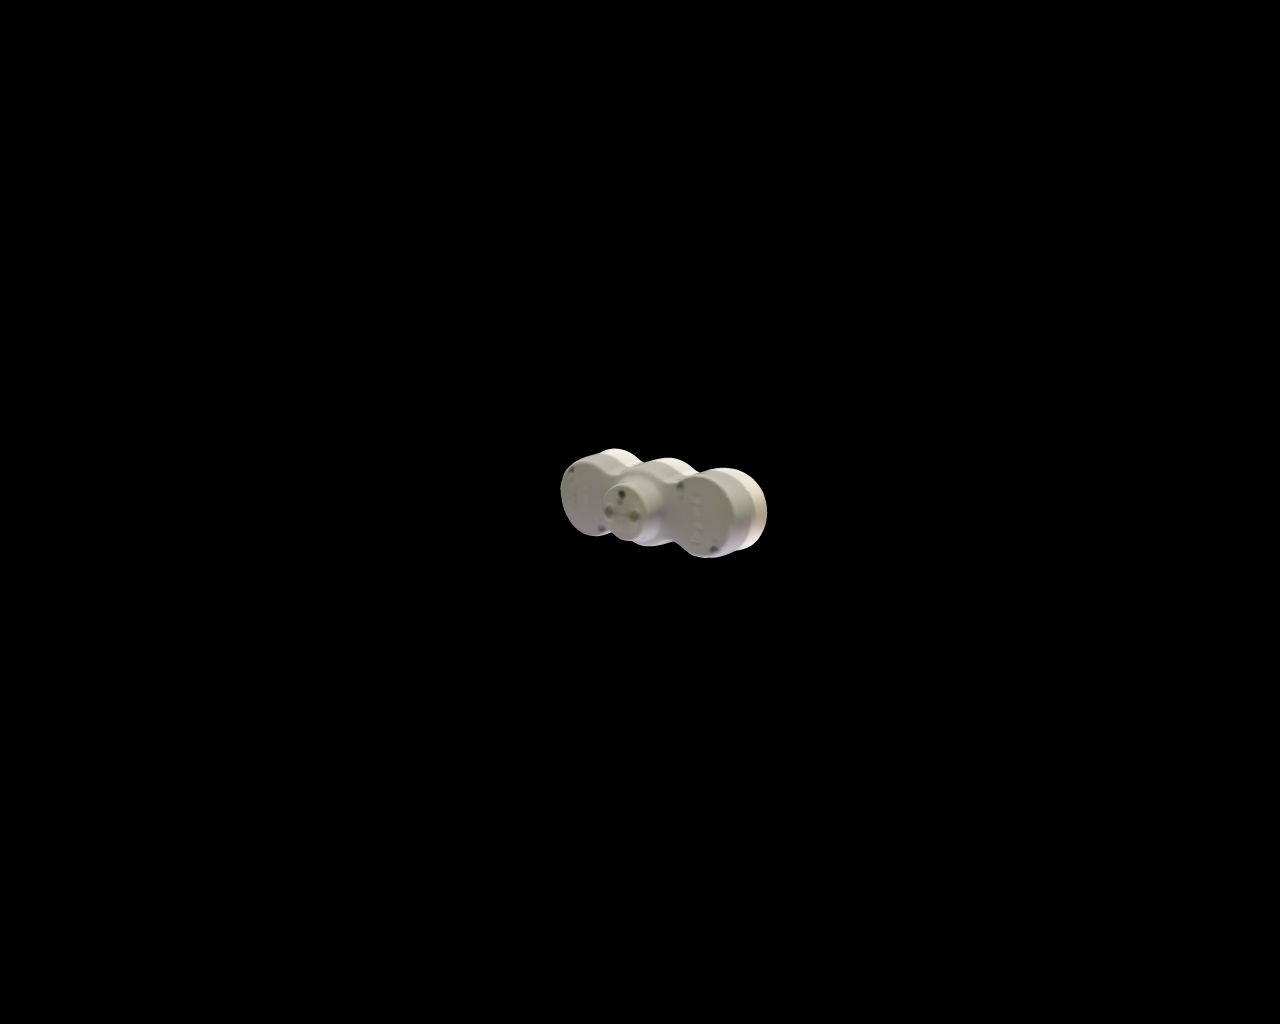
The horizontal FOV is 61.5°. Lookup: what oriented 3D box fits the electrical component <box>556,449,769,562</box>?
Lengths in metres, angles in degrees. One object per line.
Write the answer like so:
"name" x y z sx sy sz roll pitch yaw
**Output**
"electrical component" 0.001 -0.003 0.650 0.138 0.052 0.074 11 18 37
